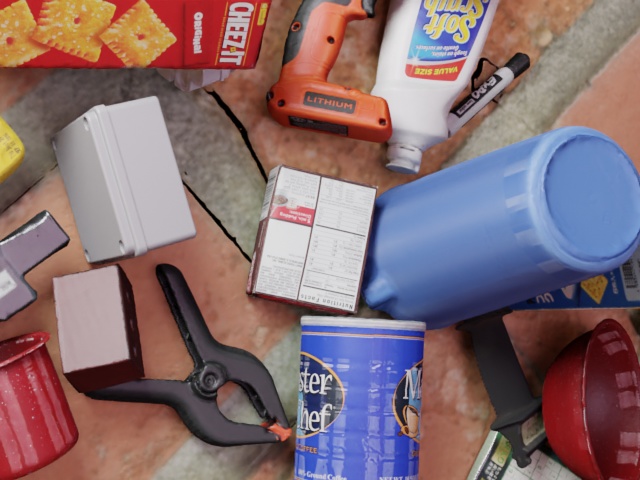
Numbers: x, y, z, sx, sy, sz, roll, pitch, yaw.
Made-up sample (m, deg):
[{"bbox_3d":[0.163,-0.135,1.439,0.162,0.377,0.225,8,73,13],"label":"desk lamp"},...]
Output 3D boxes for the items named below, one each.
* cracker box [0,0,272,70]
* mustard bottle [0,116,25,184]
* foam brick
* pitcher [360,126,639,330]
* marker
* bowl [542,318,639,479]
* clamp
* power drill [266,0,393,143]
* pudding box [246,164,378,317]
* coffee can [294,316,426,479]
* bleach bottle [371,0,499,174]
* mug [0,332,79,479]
[{"bbox_3d":[-0.161,-0.193,0.768,0.213,0.072,0.164,-3,44,-22],"label":"cracker box"},{"bbox_3d":[-0.306,-0.030,0.744,0.096,0.058,0.191,46,69,-9],"label":"mustard bottle"},{"bbox_3d":[-0.163,0.065,0.787,0.051,0.053,0.078,-11,68,-3],"label":"foam brick"},{"bbox_3d":[0.147,-0.013,0.853,0.144,0.243,0.149,18,72,-22],"label":"pitcher"},{"bbox_3d":[0.154,-0.136,0.989,0.121,0.020,0.020,-41,103,-22],"label":"marker"},{"bbox_3d":[0.245,0.153,0.969,0.161,0.055,0.162,15,72,-53],"label":"bowl"},{"bbox_3d":[-0.102,0.115,0.841,0.171,0.039,0.120,45,76,-8],"label":"clamp"},{"bbox_3d":[0.038,-0.179,0.887,0.184,0.057,0.187,9,81,6],"label":"power drill"},{"bbox_3d":[-0.006,0.001,0.886,0.090,0.039,0.113,13,83,-12],"label":"pudding box"},{"bbox_3d":[0.032,0.134,0.865,0.102,0.103,0.140,6,84,-25],"label":"coffee can"},{"bbox_3d":[0.107,-0.179,0.948,0.102,0.068,0.251,16,82,-21],"label":"bleach bottle"},{"bbox_3d":[-0.233,0.124,0.758,0.117,0.093,0.081,-18,100,5],"label":"mug"}]
